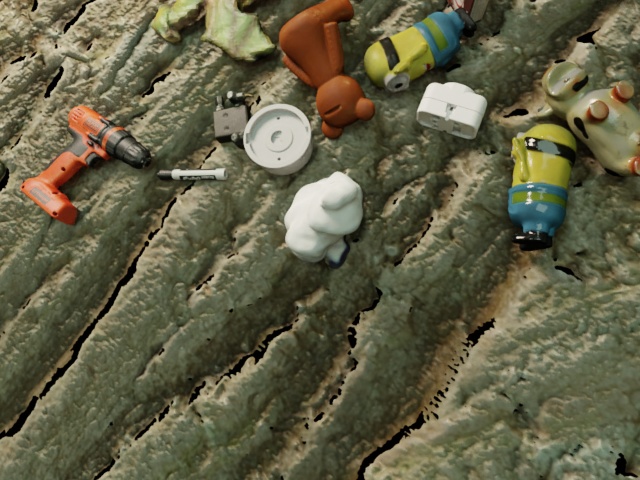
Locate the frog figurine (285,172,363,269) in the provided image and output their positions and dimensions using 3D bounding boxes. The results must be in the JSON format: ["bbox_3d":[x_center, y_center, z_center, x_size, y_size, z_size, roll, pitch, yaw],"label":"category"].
[{"bbox_3d":[0.002,-0.037,0.736,0.124,0.157,0.138,38,85,17],"label":"frog figurine"}]

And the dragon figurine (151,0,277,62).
[{"bbox_3d":[-0.118,-0.430,0.908,0.410,0.122,0.243,-2,89,13],"label":"dragon figurine"}]
